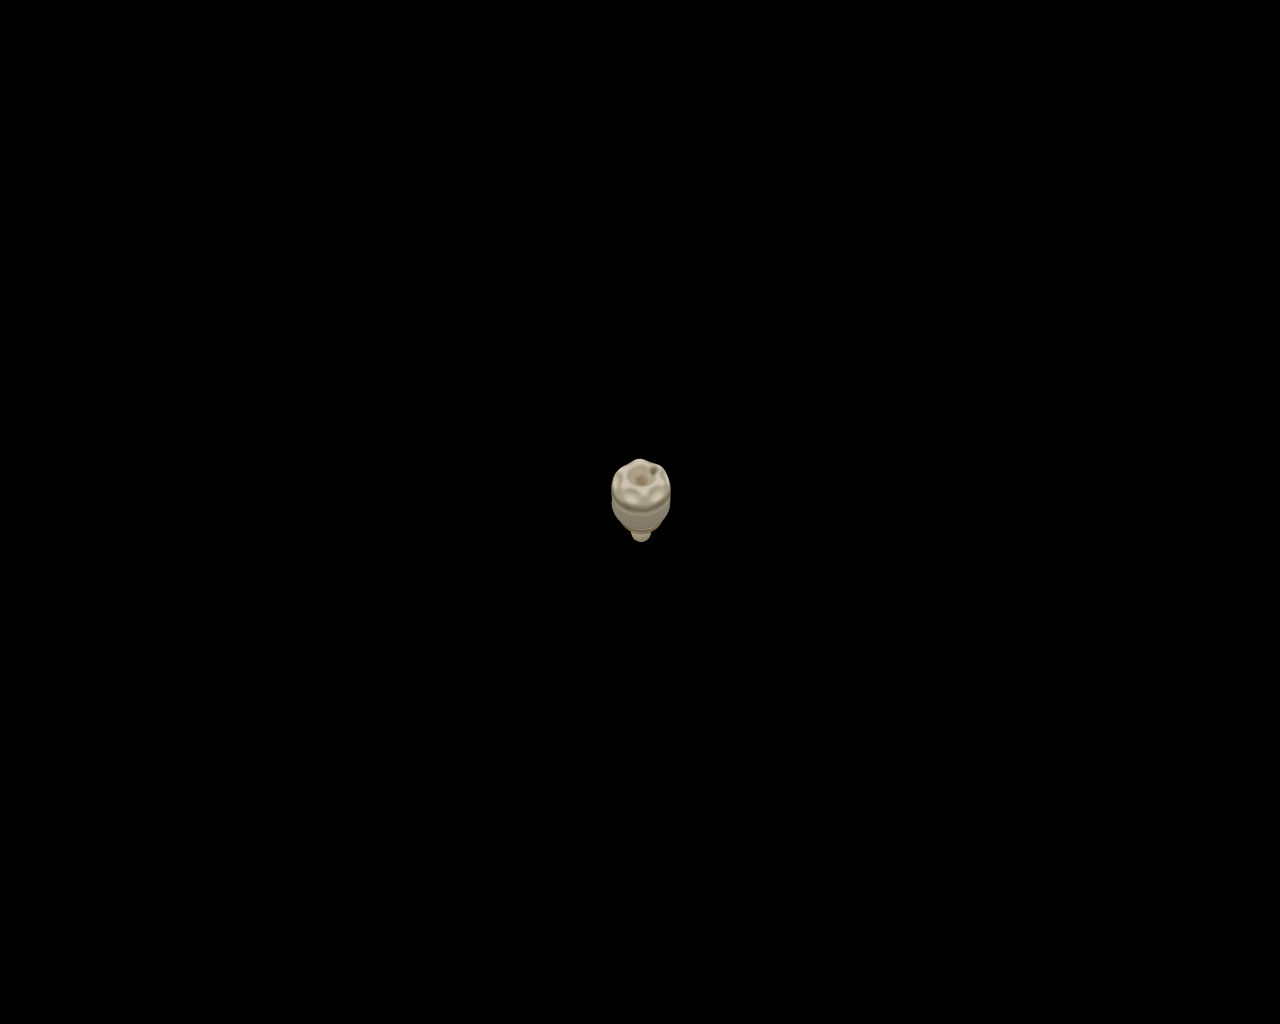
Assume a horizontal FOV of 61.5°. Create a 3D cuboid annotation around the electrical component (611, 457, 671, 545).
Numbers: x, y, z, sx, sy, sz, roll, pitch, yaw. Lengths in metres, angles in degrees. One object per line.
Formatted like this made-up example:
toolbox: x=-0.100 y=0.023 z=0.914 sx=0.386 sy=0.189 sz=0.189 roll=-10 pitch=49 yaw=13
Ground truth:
electrical component: x=0.001 y=-0.003 z=0.650 sx=0.035 sy=0.035 sz=0.061 roll=0 pitch=-39 yaw=0
